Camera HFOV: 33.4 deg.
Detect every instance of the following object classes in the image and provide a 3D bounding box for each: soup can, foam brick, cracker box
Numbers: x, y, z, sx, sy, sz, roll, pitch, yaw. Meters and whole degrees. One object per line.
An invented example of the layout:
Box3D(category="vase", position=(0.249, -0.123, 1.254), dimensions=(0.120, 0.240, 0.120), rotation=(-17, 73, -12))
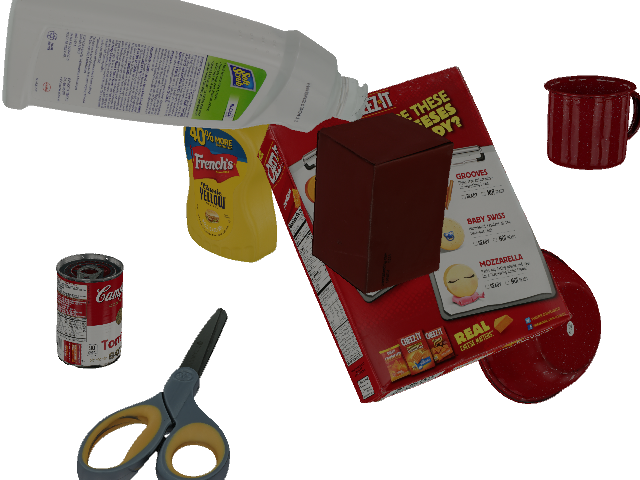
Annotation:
Box3D(category="soup can", position=(-0.240, 0.073, 1.107), dimensions=(0.068, 0.102, 0.068), rotation=(5, 21, -2))
Box3D(category="foam brick", position=(0.031, -0.021, 0.563), dimensions=(0.052, 0.078, 0.051), rotation=(-16, 35, -31))
Box3D(category="cracker box", position=(0.067, -0.005, 0.808), dimensions=(0.164, 0.214, 0.072), rotation=(-19, -12, -18))

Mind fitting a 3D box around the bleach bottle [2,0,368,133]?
Box3D(category="bleach bottle", position=(-0.092, -0.119, 0.761), dimensions=(0.250, 0.068, 0.103), rotation=(11, -42, -11))

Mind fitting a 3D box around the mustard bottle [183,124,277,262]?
Box3D(category="mustard bottle", position=(-0.086, -0.079, 1.004), dimensions=(0.096, 0.192, 0.058), rotation=(24, 37, 34))

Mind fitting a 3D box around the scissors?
Box3D(category="scissors", position=(-0.074, 0.101, 0.677), dimensions=(0.096, 0.016, 0.201), rotation=(16, 30, 21))

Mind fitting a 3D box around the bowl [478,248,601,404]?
Box3D(category="bowl", position=(0.232, 0.088, 1.081), dimensions=(0.161, 0.162, 0.055), rotation=(0, -1, -33))

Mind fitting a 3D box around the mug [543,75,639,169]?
Box3D(category="mug", position=(0.291, -0.125, 1.123), dimensions=(0.117, 0.081, 0.093), rotation=(-12, 23, -25))
